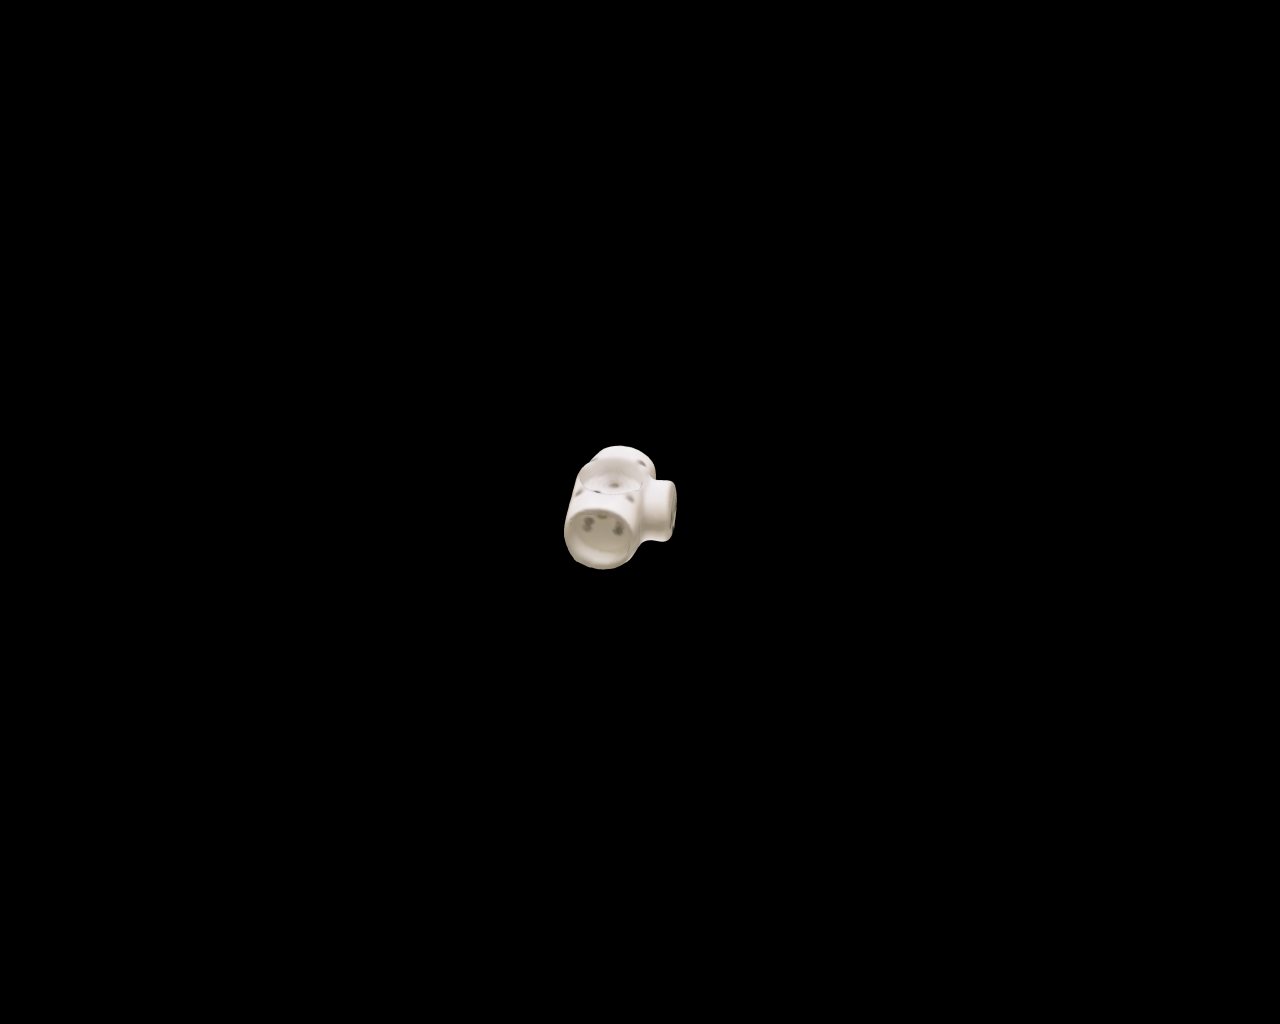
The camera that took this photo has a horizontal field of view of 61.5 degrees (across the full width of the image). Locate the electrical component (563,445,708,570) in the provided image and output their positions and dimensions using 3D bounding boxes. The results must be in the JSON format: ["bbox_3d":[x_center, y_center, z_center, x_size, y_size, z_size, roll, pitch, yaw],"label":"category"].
[{"bbox_3d":[0.001,-0.003,0.650,0.079,0.044,0.077,6,33,9],"label":"electrical component"}]
